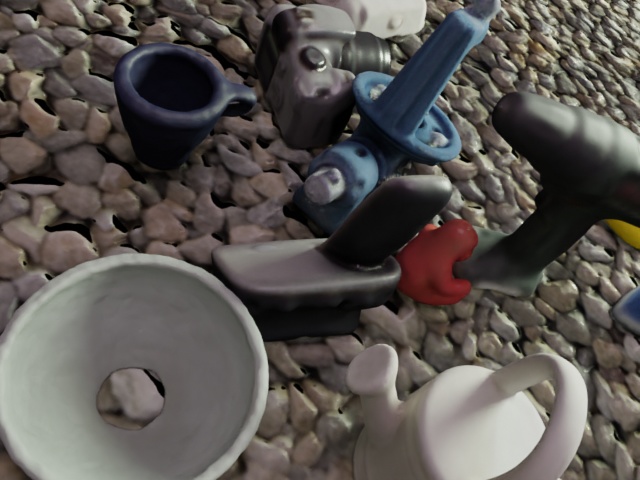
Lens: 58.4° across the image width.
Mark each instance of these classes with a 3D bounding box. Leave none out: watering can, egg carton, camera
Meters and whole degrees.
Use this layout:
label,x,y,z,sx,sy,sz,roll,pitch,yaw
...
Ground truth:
label,x,y,z,sx,sy,sz,roll,pitch,yaw
watering can,0.095,0.134,0.380,0.173,0.194,0.101,14,55,-14
egg carton,0.059,-0.291,0.714,0.151,0.069,0.107,-23,70,-33
camera,0.015,-0.184,0.607,0.137,0.100,0.143,-7,62,-26

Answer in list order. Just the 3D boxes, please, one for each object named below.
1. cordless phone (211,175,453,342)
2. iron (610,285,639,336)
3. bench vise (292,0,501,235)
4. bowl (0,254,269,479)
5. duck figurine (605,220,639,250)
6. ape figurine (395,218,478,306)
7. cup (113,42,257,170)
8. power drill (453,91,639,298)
label,x,y,z,sx,sy,sz,roll,pitch,yaw
cordless phone,0.004,0.002,0.432,0.148,0.185,0.094,-6,62,-26
iron,0.461,0.059,0.617,0.259,0.141,0.118,4,58,-21
bench vise,0.076,-0.100,0.505,0.121,0.219,0.207,28,53,-4
bowl,-0.123,0.097,0.386,0.168,0.074,0.167,11,56,-16
duck figurine,0.403,-0.041,0.691,0.104,0.086,0.078,39,53,4
ape figurine,0.112,0.015,0.528,0.076,0.092,0.078,6,57,-20
cup,-0.121,-0.107,0.504,0.118,0.095,0.091,-1,60,-23
power drill,0.210,-0.029,0.524,0.230,0.208,0.075,11,56,-16
